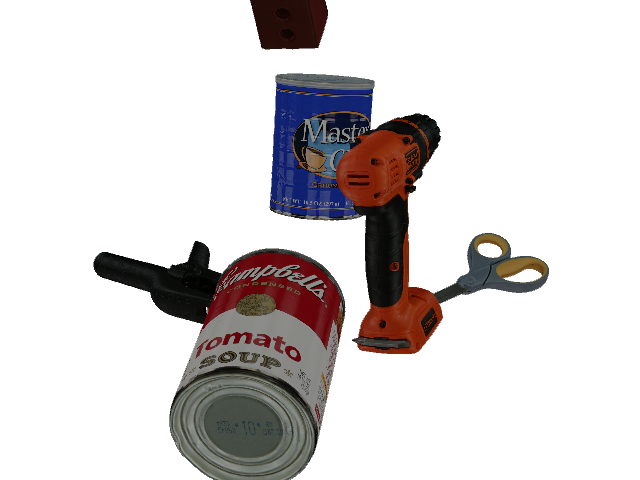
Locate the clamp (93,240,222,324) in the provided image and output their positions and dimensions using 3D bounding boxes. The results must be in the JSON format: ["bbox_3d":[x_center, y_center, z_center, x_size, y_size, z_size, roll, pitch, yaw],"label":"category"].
[{"bbox_3d":[-0.124,0.037,1.013,0.120,0.039,0.172,-18,31,-37],"label":"clamp"}]

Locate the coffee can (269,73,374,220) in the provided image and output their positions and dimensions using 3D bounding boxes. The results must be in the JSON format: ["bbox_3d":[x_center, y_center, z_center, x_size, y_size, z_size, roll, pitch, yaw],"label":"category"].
[{"bbox_3d":[0.001,-0.100,1.115,0.103,0.140,0.103,3,13,-1],"label":"coffee can"}]

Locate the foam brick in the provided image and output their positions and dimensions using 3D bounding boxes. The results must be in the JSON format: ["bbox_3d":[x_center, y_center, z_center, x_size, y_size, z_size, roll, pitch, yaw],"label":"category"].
[{"bbox_3d":[-0.028,-0.208,0.907,0.053,0.051,0.078,1,-40,14],"label":"foam brick"}]

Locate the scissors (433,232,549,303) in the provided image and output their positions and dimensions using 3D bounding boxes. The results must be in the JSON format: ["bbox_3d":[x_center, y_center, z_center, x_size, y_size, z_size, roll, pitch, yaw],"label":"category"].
[{"bbox_3d":[0.145,0.032,1.096,0.201,0.016,0.096,-7,41,-29],"label":"scissors"}]

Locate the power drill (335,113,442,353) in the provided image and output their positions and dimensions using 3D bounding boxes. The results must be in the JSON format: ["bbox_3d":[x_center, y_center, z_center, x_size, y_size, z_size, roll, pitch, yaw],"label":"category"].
[{"bbox_3d":[0.068,-0.010,0.921,0.057,0.188,0.184,0,17,24],"label":"power drill"}]

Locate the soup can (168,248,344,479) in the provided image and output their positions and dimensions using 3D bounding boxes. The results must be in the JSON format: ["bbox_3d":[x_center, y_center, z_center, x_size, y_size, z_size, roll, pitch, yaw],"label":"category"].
[{"bbox_3d":[-0.028,0.058,0.505,0.068,0.068,0.102,0,30,9],"label":"soup can"}]
